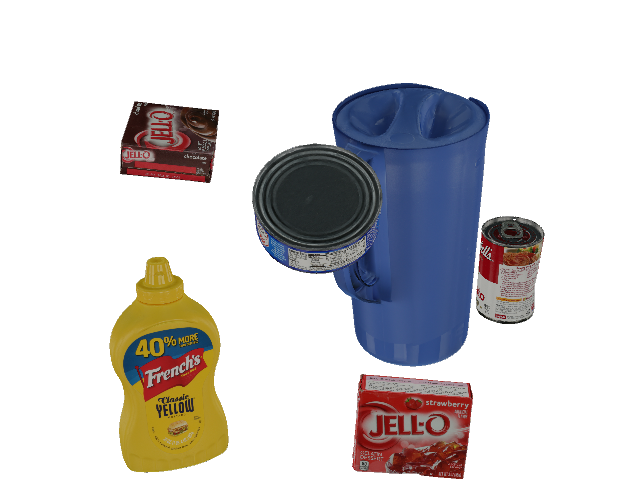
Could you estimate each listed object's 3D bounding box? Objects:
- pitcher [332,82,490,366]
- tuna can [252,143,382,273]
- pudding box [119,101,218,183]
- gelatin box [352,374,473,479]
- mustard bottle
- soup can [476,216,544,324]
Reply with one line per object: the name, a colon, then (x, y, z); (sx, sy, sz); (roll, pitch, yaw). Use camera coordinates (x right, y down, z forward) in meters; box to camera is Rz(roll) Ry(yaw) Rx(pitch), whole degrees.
pitcher: (0.074, -0.006, 0.955); (0.149, 0.243, 0.145); (-6, 31, -4)
tuna can: (-0.002, -0.021, 0.712); (0.086, 0.086, 0.034); (0, -33, 1)
pudding box: (-0.150, -0.100, 1.073); (0.090, 0.039, 0.113); (6, 27, -6)
gelatin box: (0.072, 0.147, 0.839); (0.089, 0.073, 0.030); (4, 20, 2)
mustard bottle: (-0.135, 0.106, 0.942); (0.096, 0.192, 0.058); (-8, 20, -15)
soup can: (0.210, 0.033, 1.188); (0.068, 0.102, 0.068); (0, 29, 0)
